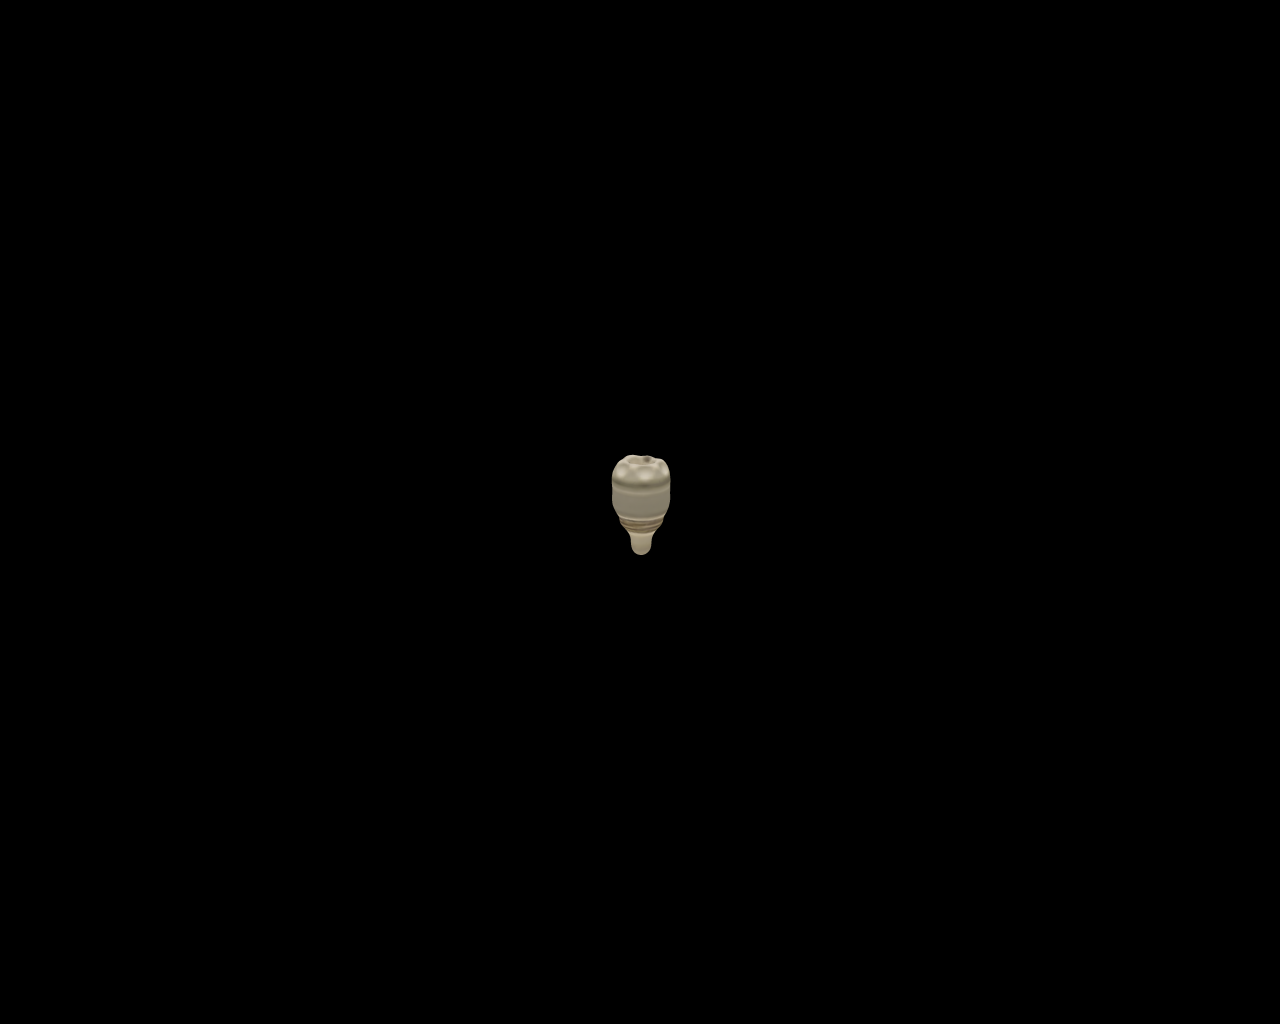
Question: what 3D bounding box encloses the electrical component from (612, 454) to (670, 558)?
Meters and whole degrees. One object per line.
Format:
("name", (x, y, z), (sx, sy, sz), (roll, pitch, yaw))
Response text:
("electrical component", (0.001, -0.003, 0.650), (0.035, 0.061, 0.035), (0, 19, 0))
